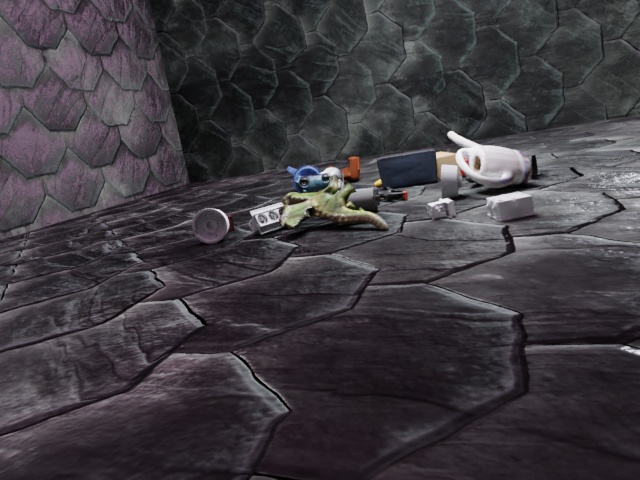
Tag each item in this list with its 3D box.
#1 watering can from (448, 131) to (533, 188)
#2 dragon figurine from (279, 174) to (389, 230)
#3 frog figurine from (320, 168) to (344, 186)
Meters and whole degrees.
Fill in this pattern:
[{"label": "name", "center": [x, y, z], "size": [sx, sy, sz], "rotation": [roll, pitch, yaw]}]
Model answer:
[{"label": "watering can", "center": [0.537, -0.262, 1.644], "size": [0.224, 0.101, 0.356], "rotation": [6, 36, -6]}, {"label": "dragon figurine", "center": [0.004, -0.074, 1.479], "size": [0.244, 0.120, 0.416], "rotation": [-23, 28, -12]}, {"label": "frog figurine", "center": [0.019, -0.251, 2.205], "size": [0.159, 0.120, 0.140], "rotation": [0, 29, -10]}]
